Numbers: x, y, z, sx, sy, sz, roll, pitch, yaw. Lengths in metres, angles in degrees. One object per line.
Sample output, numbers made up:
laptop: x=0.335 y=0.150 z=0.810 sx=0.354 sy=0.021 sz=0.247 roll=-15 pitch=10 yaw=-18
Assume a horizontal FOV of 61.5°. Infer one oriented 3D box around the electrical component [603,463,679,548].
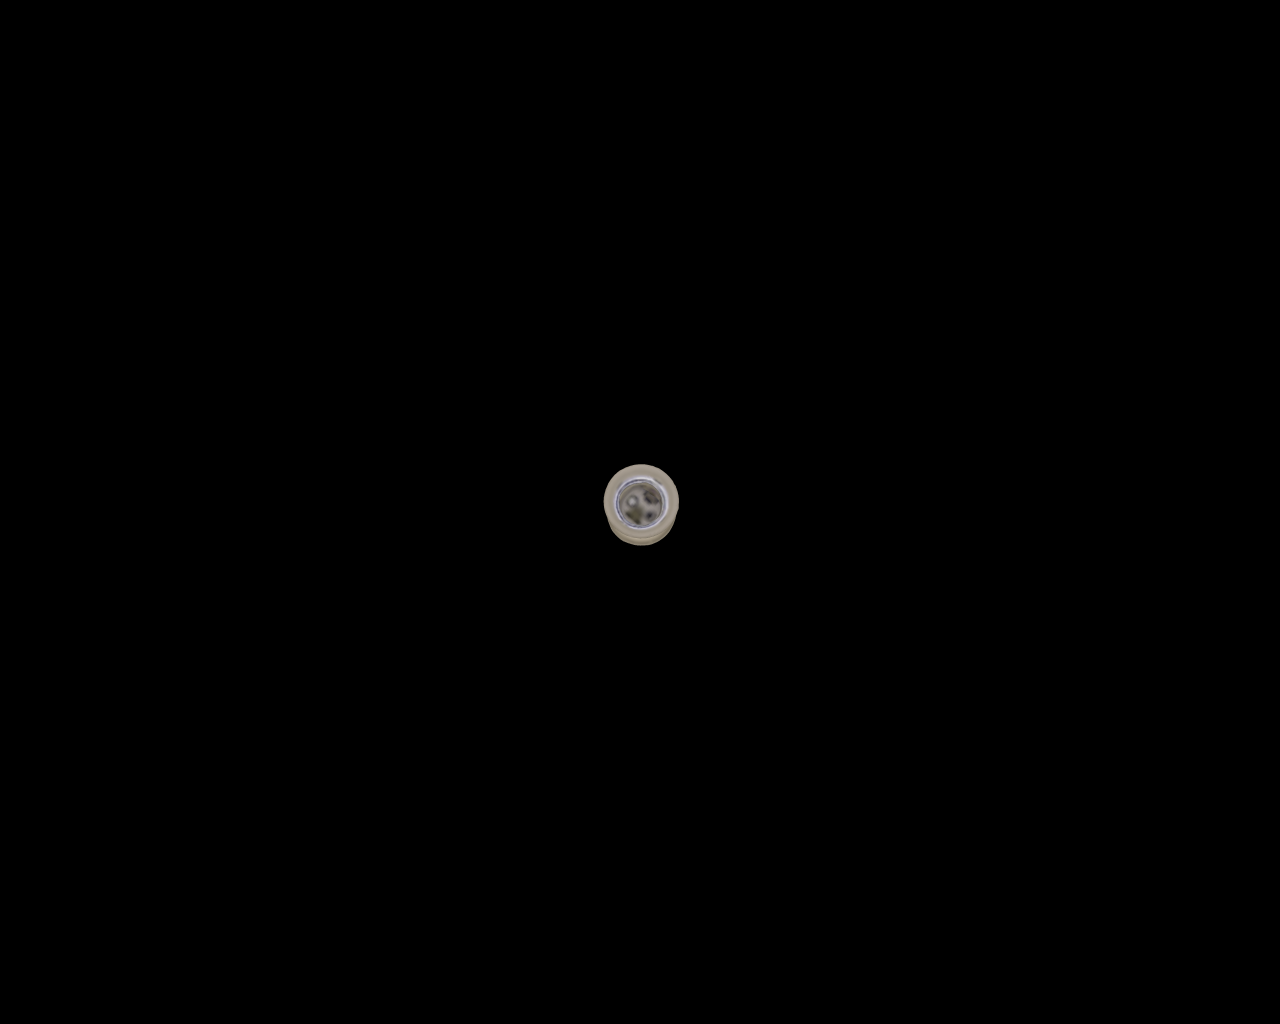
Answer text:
electrical component: x=0.001 y=-0.003 z=0.650 sx=0.045 sy=0.045 sz=0.055 roll=0 pitch=-9 yaw=0
